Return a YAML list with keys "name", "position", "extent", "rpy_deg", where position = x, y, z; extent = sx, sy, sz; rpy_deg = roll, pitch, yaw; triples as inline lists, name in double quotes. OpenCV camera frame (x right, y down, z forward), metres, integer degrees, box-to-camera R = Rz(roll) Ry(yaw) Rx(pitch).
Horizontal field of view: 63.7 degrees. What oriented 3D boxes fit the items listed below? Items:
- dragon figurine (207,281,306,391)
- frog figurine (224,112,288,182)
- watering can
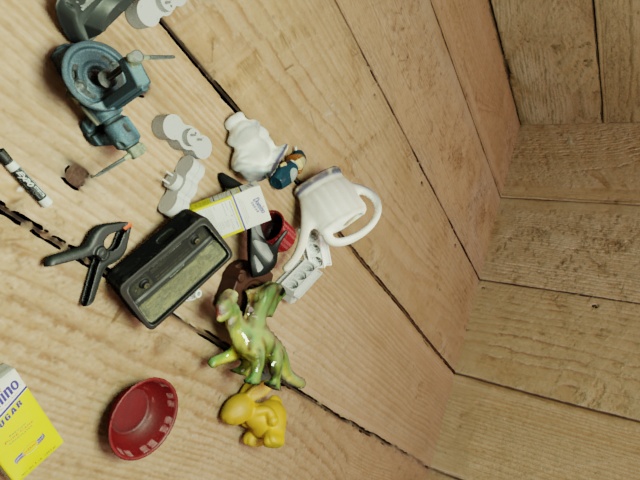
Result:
- name: "dragon figurine"
  position: [-0.127, 0.224, 1.247]
  extent: [0.405, 0.122, 0.245]
  rpy_deg: [32, 70, -53]
- name: "frog figurine"
  position: [-0.171, -0.221, 1.238]
  extent: [0.158, 0.121, 0.139]
  rpy_deg: [35, 70, -12]
- name: "watering can"
  position: [0.004, -0.071, 1.416]
  extent: [0.351, 0.227, 0.102]
  rpy_deg: [-28, 163, -20]
